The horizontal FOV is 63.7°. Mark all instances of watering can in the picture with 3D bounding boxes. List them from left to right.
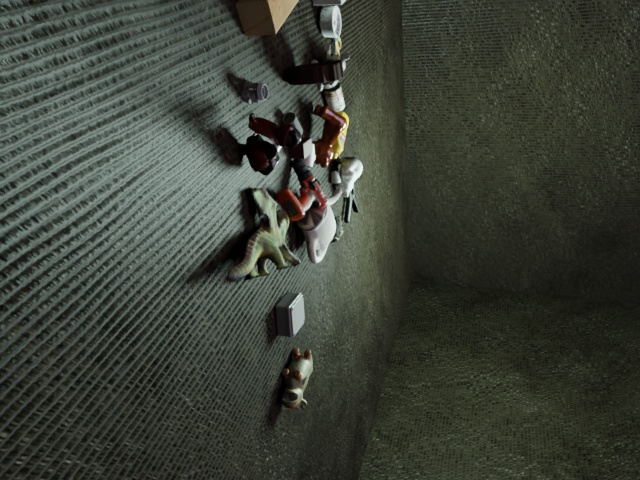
[{"bbox_3d":[0.006,-0.092,1.819,0.219,0.104,0.355,66,34,-54],"label":"watering can"}]

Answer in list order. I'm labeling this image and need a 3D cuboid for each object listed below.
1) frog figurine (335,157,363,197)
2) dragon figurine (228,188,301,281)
[{"bbox_3d":[0.120,-0.259,2.120,0.137,0.123,0.160,99,-16,-84],"label":"frog figurine"},{"bbox_3d":[-0.161,-0.022,1.399,0.410,0.122,0.244,5,72,-73],"label":"dragon figurine"}]
